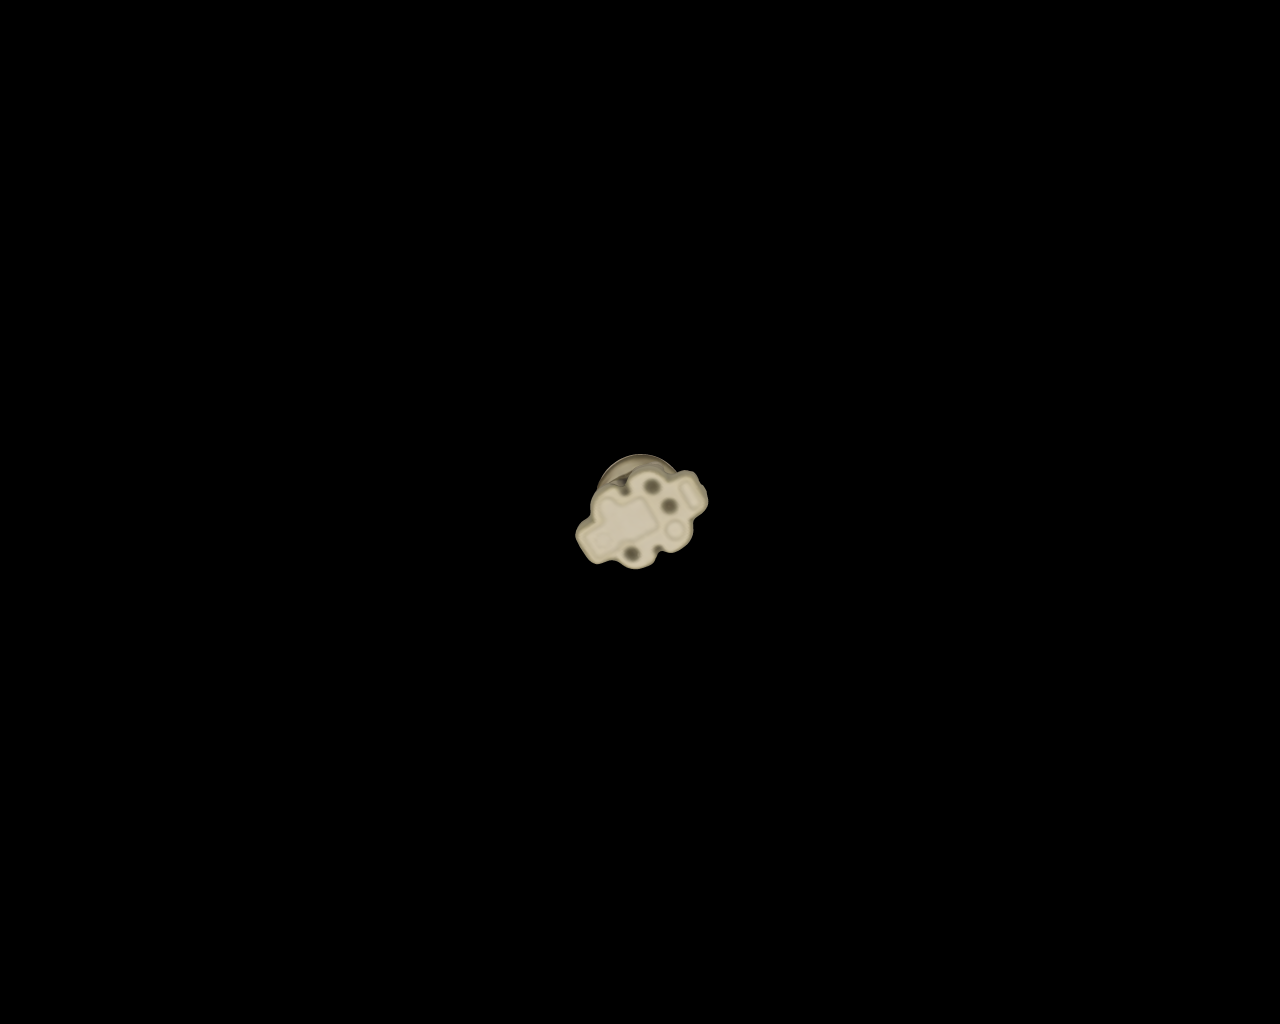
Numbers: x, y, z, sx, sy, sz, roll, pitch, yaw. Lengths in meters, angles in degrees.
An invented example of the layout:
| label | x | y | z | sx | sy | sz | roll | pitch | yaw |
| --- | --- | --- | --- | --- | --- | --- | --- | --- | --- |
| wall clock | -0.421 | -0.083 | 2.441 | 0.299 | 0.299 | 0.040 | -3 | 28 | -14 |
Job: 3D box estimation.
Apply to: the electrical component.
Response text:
| label | x | y | z | sx | sy | sz | roll | pitch | yaw |
| --- | --- | --- | --- | --- | --- | --- | --- | --- | --- |
| electrical component | 0.001 | -0.003 | 0.650 | 0.078 | 0.058 | 0.057 | -27 | 14 | 7 |
